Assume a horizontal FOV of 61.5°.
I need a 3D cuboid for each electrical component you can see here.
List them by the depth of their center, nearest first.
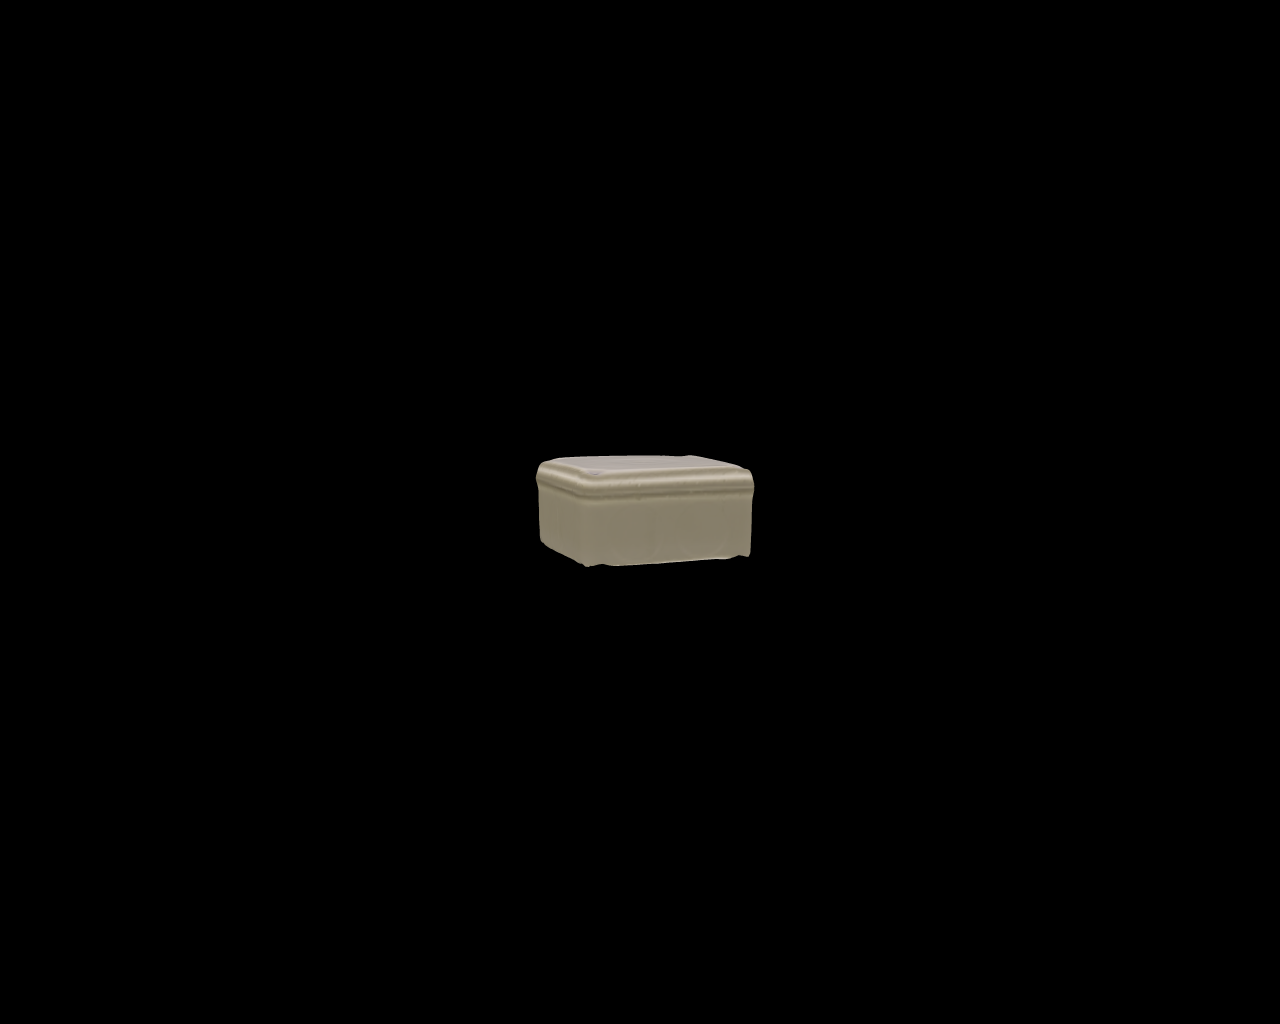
[{"bbox_3d":[0.001,-0.003,0.650,0.109,0.056,0.109,-3,8,-19],"label":"electrical component"}]
